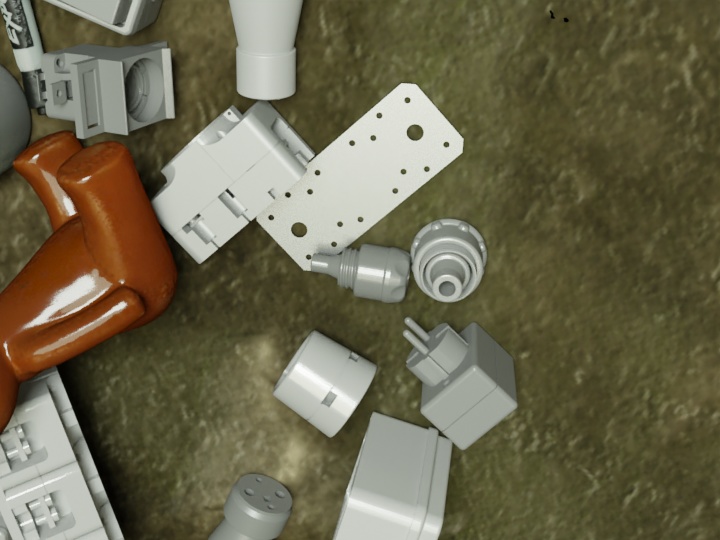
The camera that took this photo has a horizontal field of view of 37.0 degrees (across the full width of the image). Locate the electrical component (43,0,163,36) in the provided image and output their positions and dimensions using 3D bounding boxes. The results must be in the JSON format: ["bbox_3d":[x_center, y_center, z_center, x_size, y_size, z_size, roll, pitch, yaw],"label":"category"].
[{"bbox_3d":[-0.157,-0.179,0.601,0.096,0.061,0.061,23,112,-4],"label":"electrical component"}]

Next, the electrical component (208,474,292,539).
[{"bbox_3d":[-0.076,0.176,0.744,0.045,0.045,0.055,24,112,-4],"label":"electrical component"}]

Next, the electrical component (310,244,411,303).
[{"bbox_3d":[0.000,0.000,0.672,0.061,0.035,0.035,9,112,5],"label":"electrical component"}]

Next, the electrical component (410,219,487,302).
[{"bbox_3d":[0.053,-0.001,0.652,0.048,0.062,0.048,2,112,5],"label":"electrical component"}]

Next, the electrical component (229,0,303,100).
[{"bbox_3d":[-0.054,-0.131,0.622,0.044,0.044,0.065,4,117,4],"label":"electrical component"}]

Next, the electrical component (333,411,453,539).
[{"bbox_3d":[0.019,0.153,0.689,0.057,0.113,0.078,18,112,2],"label":"electrical component"}]

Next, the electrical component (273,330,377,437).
[{"bbox_3d":[-0.024,0.072,0.693,0.047,0.055,0.055,34,111,-4],"label":"electrical component"}]

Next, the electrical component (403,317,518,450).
[{"bbox_3d":[0.055,0.059,0.674,0.077,0.065,0.047,43,109,-12],"label":"electrical component"}]

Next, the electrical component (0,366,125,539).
[{"bbox_3d":[-0.206,0.141,0.713,0.062,0.089,0.150,-21,111,-16],"label":"electrical component"}]

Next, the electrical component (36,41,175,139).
[{"bbox_3d":[-0.148,-0.108,0.626,0.064,0.081,0.042,12,114,25],"label":"electrical component"}]

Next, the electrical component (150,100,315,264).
[{"bbox_3d":[-0.081,-0.057,0.648,0.089,0.050,0.055,-38,104,19],"label":"electrical component"}]

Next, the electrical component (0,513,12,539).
[{"bbox_3d":[-0.288,0.206,0.775,0.100,0.048,0.099,6,112,3],"label":"electrical component"}]
